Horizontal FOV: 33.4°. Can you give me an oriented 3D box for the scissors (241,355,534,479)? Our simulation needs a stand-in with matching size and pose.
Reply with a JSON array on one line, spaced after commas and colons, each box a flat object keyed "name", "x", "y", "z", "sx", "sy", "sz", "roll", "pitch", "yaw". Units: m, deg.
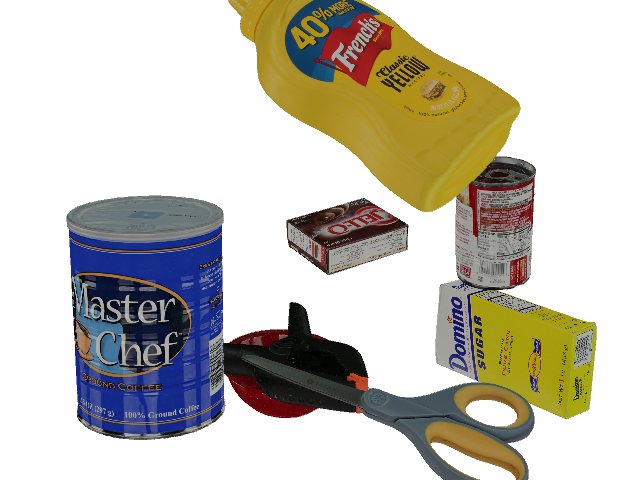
[{"name": "scissors", "x": 0.054, "y": 0.101, "z": 0.707, "sx": 0.202, "sy": 0.016, "sz": 0.096, "roll": 29, "pitch": 44, "yaw": 25}]

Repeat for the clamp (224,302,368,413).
[{"name": "clamp", "x": -0.023, "y": 0.101, "z": 0.939, "sx": 0.164, "sy": 0.036, "sz": 0.210, "roll": -19, "pitch": 23, "yaw": -42}]

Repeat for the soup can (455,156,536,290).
[{"name": "soup can", "x": 0.154, "y": -0.015, "z": 0.940, "sx": 0.068, "sy": 0.102, "sz": 0.068, "roll": -2, "pitch": 24, "yaw": 1}]

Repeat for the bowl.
[{"name": "bowl", "x": -0.044, "y": 0.170, "z": 1.311, "sx": 0.162, "sy": 0.055, "sz": 0.162, "roll": 3, "pitch": 24, "yaw": -2}]

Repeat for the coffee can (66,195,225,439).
[{"name": "coffee can", "x": -0.116, "y": 0.049, "z": 0.721, "sx": 0.103, "sy": 0.140, "sz": 0.103, "roll": 1, "pitch": 15, "yaw": 0}]

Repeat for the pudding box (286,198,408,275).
[{"name": "pudding box", "x": 0.031, "y": -0.006, "z": 1.224, "sx": 0.113, "sy": 0.039, "sz": 0.090, "roll": -19, "pitch": 30, "yaw": -26}]

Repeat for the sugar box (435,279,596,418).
[{"name": "sugar box", "x": 0.194, "y": 0.107, "z": 1.089, "sx": 0.048, "sy": 0.093, "sz": 0.177, "roll": -12, "pitch": 20, "yaw": -41}]

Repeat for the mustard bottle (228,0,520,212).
[{"name": "mustard bottle", "x": 0.020, "y": -0.102, "z": 0.649, "sx": 0.192, "sy": 0.058, "sz": 0.096, "roll": 37, "pitch": 55, "yaw": 17}]
